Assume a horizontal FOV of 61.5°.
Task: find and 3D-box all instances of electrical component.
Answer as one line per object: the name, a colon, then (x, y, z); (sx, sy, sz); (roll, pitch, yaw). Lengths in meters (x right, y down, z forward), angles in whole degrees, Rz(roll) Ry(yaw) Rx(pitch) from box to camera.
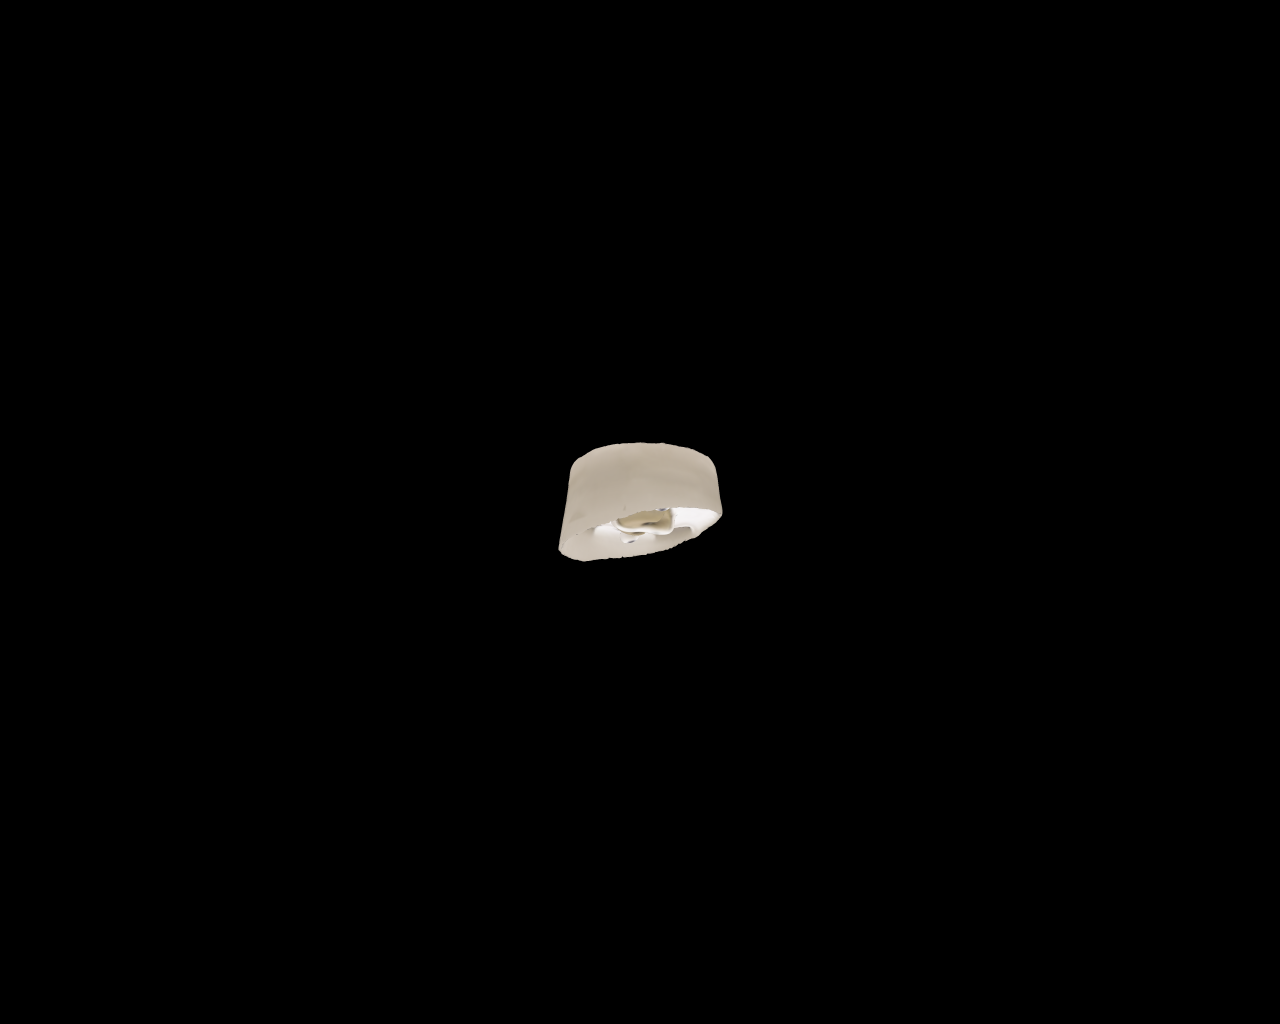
electrical component: (0.001, -0.003, 0.650); (0.099, 0.064, 0.099); (0, -21, 0)
